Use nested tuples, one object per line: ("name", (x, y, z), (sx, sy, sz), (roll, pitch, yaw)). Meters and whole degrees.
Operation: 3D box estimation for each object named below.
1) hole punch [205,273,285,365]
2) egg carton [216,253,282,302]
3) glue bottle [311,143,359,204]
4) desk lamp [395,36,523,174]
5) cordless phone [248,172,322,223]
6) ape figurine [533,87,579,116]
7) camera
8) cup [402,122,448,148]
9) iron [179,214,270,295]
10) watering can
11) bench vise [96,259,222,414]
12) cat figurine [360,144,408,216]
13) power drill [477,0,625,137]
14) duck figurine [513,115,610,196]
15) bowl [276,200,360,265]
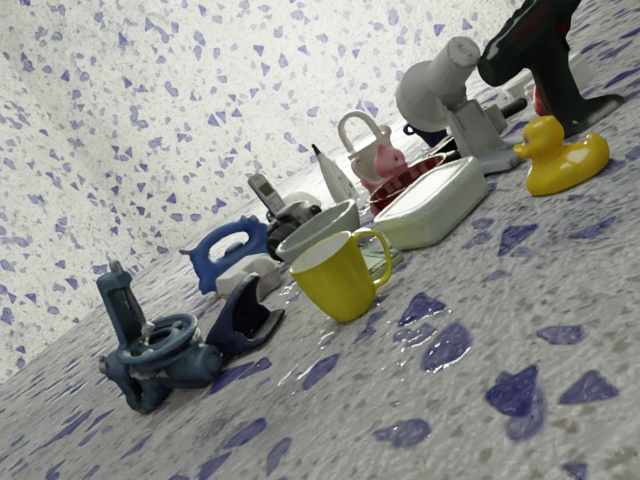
("hole punch", (-0.124, 0.116, 0.859), (0.101, 0.091, 0.109), (-28, 13, 26))
("egg carton", (-0.138, 0.079, 1.113), (0.107, 0.069, 0.150), (-39, 13, -26))
("glue bottle", (0.029, -0.160, 1.383), (0.037, 0.173, 0.078), (-26, 14, 33))
("desk lamp", (0.237, -0.218, 0.942), (0.118, 0.214, 0.203), (-37, 12, -17))
("cordless phone", (-0.096, -0.116, 1.521), (0.148, 0.185, 0.094), (-42, 14, -35))
("ape figurine", (0.397, -0.260, 0.987), (0.077, 0.092, 0.076), (-29, 12, 21))
("camera", (-0.070, -0.016, 1.240), (0.142, 0.101, 0.137), (-22, 16, 44))
("cup", (0.260, -0.266, 1.387), (0.118, 0.095, 0.091), (-38, 12, -21))
("iron", (-0.196, 0.017, 1.352), (0.258, 0.141, 0.118), (-36, 12, -13))
("watering can", (0.111, -0.198, 1.260), (0.100, 0.194, 0.173), (-29, 12, 22))
("bench vise", (-0.272, 0.144, 0.824), (0.207, 0.220, 0.121), (-31, 12, 15))
("cat figurine", (0.128, -0.126, 1.108), (0.128, 0.118, 0.067), (-39, 13, -26))
("power drill", (0.354, -0.270, 0.846), (0.230, 0.208, 0.075), (-35, 12, -6))
("duck figurine", (0.283, -0.110, 0.688), (0.104, 0.086, 0.078), (-22, 16, 45))
("bowl", (0.009, 0.004, 1.004), (0.167, 0.075, 0.167), (-32, 11, 8))
